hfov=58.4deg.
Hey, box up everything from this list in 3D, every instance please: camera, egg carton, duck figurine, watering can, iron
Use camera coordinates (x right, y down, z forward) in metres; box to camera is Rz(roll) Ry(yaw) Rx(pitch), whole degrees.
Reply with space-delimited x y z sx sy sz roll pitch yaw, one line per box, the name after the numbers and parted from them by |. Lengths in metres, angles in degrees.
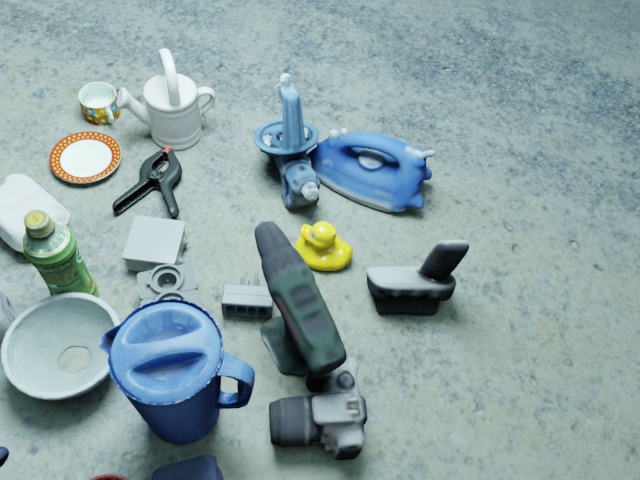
-0.006 0.244 0.838 0.137 0.101 0.143 -2 57 -8 | camera
-0.508 -0.045 0.981 0.150 0.069 0.107 36 60 16 | egg carton
0.009 0.004 1.006 0.104 0.086 0.077 17 57 4 | duck figurine
-0.287 -0.267 1.079 0.173 0.194 0.100 -33 66 -25 | watering can
0.090 -0.154 1.086 0.258 0.141 0.119 17 57 4 | iron

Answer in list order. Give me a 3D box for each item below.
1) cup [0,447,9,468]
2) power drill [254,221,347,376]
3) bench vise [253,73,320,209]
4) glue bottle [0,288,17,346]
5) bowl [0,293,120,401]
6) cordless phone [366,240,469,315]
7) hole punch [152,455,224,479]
-0.440 0.323 0.734 0.091 0.095 0.118 32 59 14 | cup
-0.041 0.110 0.857 0.076 0.208 0.229 -23 62 -20 | power drill
-0.038 -0.177 1.038 0.122 0.220 0.207 -32 66 -24 | bench vise
-0.486 0.089 0.834 0.037 0.173 0.078 -16 60 -17 | glue bottle
-0.375 0.167 0.857 0.167 0.075 0.167 3 57 -5 | bowl
0.158 0.045 0.939 0.147 0.185 0.094 -2 57 -8 | cordless phone
-0.176 0.349 0.754 0.101 0.091 0.108 -6 58 -11 | hole punch
